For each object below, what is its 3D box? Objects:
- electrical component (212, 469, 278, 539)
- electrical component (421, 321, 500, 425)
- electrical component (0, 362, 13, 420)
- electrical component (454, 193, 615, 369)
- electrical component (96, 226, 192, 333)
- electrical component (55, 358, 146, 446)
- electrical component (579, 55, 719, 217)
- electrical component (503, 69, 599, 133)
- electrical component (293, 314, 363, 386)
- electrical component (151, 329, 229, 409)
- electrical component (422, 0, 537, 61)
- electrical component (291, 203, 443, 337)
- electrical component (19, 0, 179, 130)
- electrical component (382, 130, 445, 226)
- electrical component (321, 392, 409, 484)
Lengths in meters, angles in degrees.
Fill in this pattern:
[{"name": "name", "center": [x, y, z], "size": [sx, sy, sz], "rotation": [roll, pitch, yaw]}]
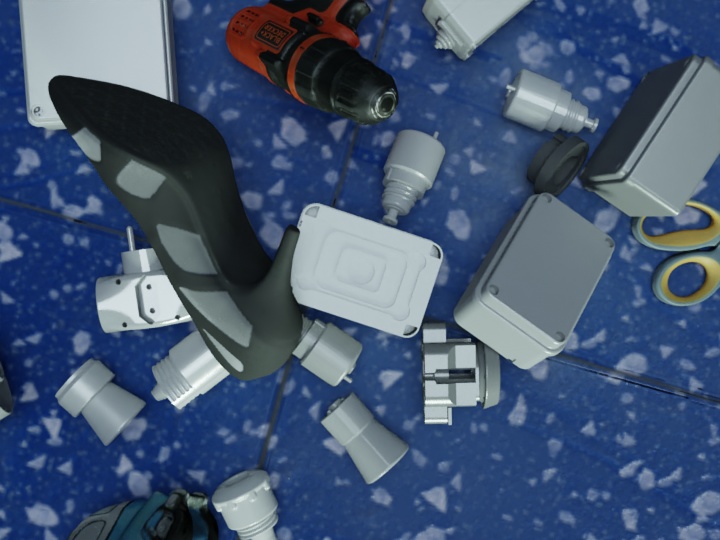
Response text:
[{"name": "electrical component", "center": [-0.083, 0.190, 0.837], "size": [0.048, 0.048, 0.062], "rotation": [-24, 99, -2]}, {"name": "electrical component", "center": [0.078, 0.079, 0.835], "size": [0.057, 0.058, 0.078], "rotation": [-1, 92, 0]}, {"name": "electrical component", "center": [-0.303, 0.078, 0.800], "size": [0.064, 0.099, 0.099], "rotation": [-26, 92, -8]}, {"name": "electrical component", "center": [0.133, 0.007, 0.812], "size": [0.078, 0.057, 0.113], "rotation": [35, 61, -3]}, {"name": "electrical component", "center": [-0.163, 0.004, 0.828], "size": [0.077, 0.043, 0.079], "rotation": [-8, 92, -2]}, {"name": "electrical component", "center": [-0.200, 0.101, 0.829], "size": [0.055, 0.045, 0.045], "rotation": [43, 89, -3]}, {"name": "electrical component", "center": [0.228, -0.098, 0.811], "size": [0.056, 0.109, 0.108], "rotation": [33, 90, -5]}, {"name": "electrical component", "center": [0.148, -0.127, 0.840], "size": [0.078, 0.040, 0.040], "rotation": [21, 90, -3]}, {"name": "electrical component", "center": [-0.035, 0.057, 0.837], "size": [0.078, 0.040, 0.040], "rotation": [35, 90, -3]}, {"name": "electrical component", "center": [-0.127, 0.073, 0.832], "size": [0.081, 0.043, 0.043], "rotation": [-38, 93, -1]}, {"name": "electrical component", "center": [0.089, -0.209, 0.825], "size": [0.096, 0.062, 0.061], "rotation": [-40, 93, -1]}, {"name": "electrical component", "center": [0.000, 0.000, 0.829], "size": [0.113, 0.057, 0.078], "rotation": [18, 91, -3]}, {"name": "electrical component", "center": [-0.196, -0.164, 0.816], "size": [0.109, 0.056, 0.108], "rotation": [-4, 92, -2]}, {"name": "electrical component", "center": [0.037, -0.071, 0.830], "size": [0.040, 0.040, 0.078], "rotation": [23, 75, -3]}, {"name": "electrical component", "center": [0.001, 0.128, 0.841], "size": [0.044, 0.044, 0.065], "rotation": [-42, 88, -1]}]
